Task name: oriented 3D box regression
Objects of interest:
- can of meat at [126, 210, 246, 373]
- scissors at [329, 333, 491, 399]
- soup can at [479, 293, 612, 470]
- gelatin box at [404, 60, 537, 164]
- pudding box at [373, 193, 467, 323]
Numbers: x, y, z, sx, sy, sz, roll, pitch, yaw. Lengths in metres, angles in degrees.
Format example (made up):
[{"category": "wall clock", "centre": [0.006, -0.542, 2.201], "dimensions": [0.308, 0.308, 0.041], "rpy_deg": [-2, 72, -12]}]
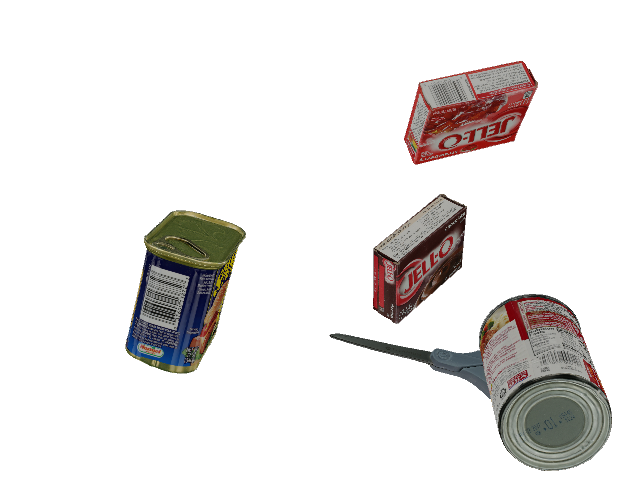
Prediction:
[{"category": "can of meat", "centre": [-0.095, 0.035, 0.744], "dimensions": [0.057, 0.084, 0.102], "rpy_deg": [16, 16, 2]}, {"category": "scissors", "centre": [0.117, 0.094, 0.904], "dimensions": [0.202, 0.016, 0.096], "rpy_deg": [21, 35, 20]}, {"category": "soup can", "centre": [0.138, 0.086, 0.664], "dimensions": [0.068, 0.068, 0.102], "rpy_deg": [0, 25, 2]}, {"category": "gelatin box", "centre": [0.114, -0.097, 0.817], "dimensions": [0.089, 0.030, 0.073], "rpy_deg": [-13, -27, -13]}, {"category": "pudding box", "centre": [0.101, 0.018, 1.095], "dimensions": [0.039, 0.090, 0.113], "rpy_deg": [31, 54, 28]}]
